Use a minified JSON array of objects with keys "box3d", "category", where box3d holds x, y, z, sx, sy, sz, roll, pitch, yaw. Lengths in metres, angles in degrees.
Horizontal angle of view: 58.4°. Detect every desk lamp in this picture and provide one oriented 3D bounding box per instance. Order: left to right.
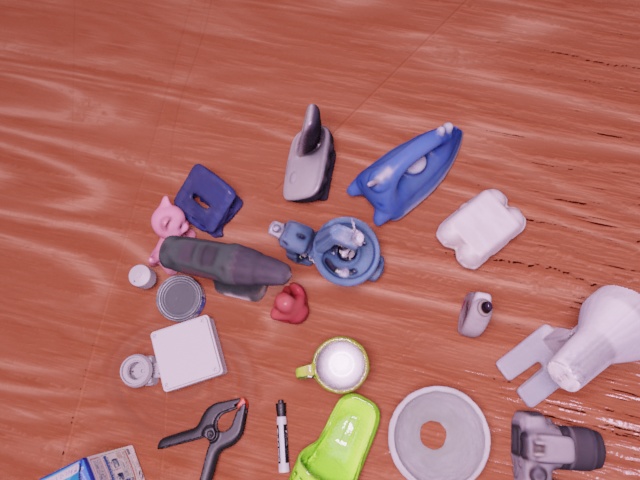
[{"box3d":[0.413,0.178,0.916,0.203,0.213,0.118,-37,77,-6],"category":"desk lamp"}]

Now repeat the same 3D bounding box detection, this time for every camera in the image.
[{"box3d":[0.389,0.356,0.932,0.136,0.101,0.143,2,76,4],"category":"camera"}]

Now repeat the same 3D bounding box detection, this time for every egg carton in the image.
[{"box3d":[0.293,-0.022,1.046,0.150,0.069,0.107,-39,77,-6],"category":"egg carton"}]

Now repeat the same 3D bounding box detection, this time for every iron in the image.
[{"box3d":[0.174,-0.148,1.046,0.258,0.141,0.118,-40,77,-6],"category":"iron"}]

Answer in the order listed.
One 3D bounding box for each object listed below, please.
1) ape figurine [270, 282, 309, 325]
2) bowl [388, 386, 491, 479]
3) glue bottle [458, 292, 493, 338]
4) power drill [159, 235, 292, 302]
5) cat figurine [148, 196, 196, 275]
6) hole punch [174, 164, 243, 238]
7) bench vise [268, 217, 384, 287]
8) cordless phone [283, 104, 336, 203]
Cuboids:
[{"box3d":[-0.057,0.114,1.021,0.078,0.092,0.076,-34,77,-5],"category":"ape figurine"},{"box3d":[0.196,0.330,0.963,0.167,0.075,0.167,-1,76,3],"category":"bowl"},{"box3d":[0.265,0.120,0.959,0.037,0.173,0.078,9,77,6],"category":"glue bottle"},{"box3d":[-0.148,0.050,0.982,0.229,0.208,0.076,11,77,6],"category":"power drill"},{"box3d":[-0.282,-0.010,1.051,0.067,0.118,0.128,20,78,8],"category":"cat figurine"},{"box3d":[-0.212,-0.072,1.076,0.108,0.091,0.101,37,81,11],"category":"hole punch"},{"box3d":[0.009,0.015,0.976,0.207,0.220,0.121,0,76,4],"category":"bench vise"},{"box3d":[-0.025,-0.154,1.037,0.094,0.185,0.147,5,77,5],"category":"cordless phone"}]
